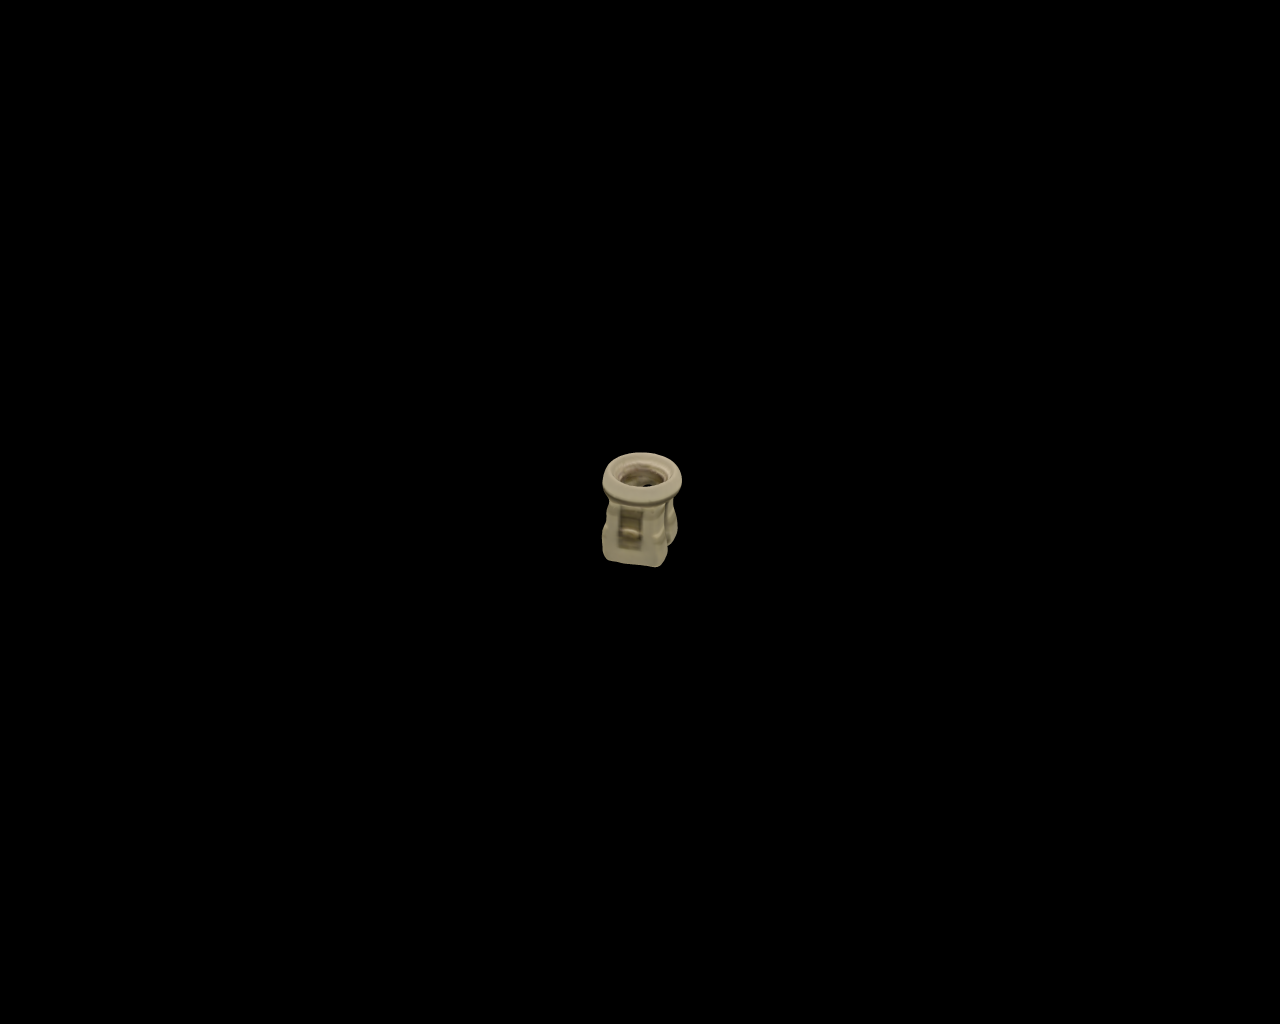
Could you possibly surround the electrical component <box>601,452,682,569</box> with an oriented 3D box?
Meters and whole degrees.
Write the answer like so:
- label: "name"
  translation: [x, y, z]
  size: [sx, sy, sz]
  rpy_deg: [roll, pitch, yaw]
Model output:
- label: "electrical component"
  translation: [0.001, -0.003, 0.650]
  size: [0.048, 0.055, 0.066]
  rpy_deg: [8, 31, 13]
